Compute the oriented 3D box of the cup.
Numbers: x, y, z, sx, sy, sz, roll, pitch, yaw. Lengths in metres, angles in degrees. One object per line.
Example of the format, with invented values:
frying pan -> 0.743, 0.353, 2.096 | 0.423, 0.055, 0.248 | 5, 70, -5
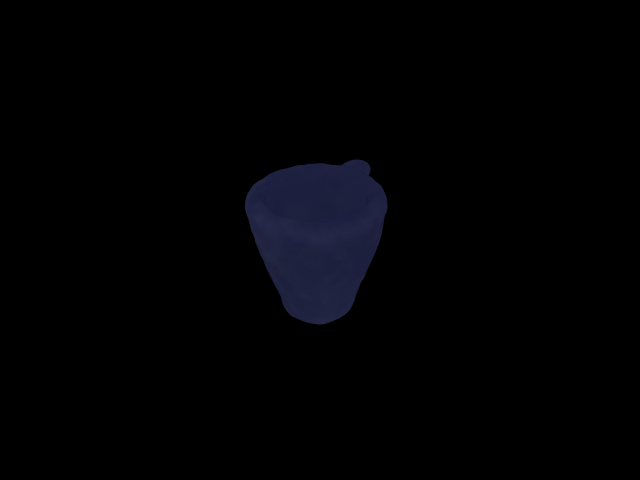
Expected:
cup -> 0.004, 0.001, 0.400 | 0.091, 0.095, 0.118 | 16, 37, 23
